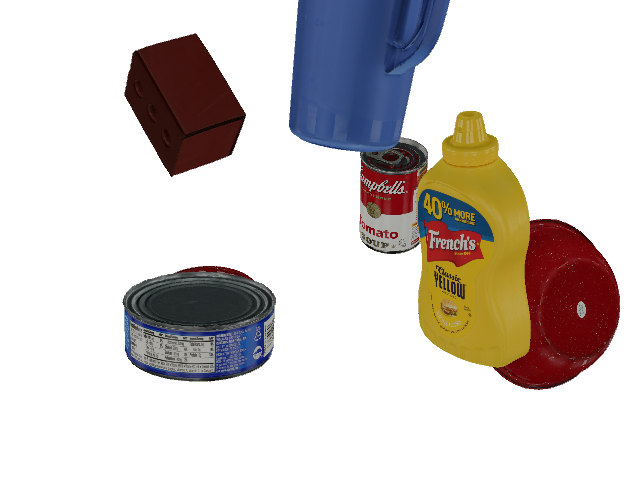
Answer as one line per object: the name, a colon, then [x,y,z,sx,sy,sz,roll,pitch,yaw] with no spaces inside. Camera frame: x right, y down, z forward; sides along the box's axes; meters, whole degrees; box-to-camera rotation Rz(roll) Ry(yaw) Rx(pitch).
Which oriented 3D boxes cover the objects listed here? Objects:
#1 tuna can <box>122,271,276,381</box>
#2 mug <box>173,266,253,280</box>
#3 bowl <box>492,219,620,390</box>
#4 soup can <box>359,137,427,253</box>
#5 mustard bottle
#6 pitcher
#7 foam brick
tuna can: [-0.068,0.048,0.605,0.086,0.034,0.086,2,18,-1]
mug: [-0.100,0.085,1.027,0.117,0.081,0.093,25,34,38]
bowl: [0.221,0.061,0.982,0.161,0.162,0.055,0,2,-26]
soup can: [0.073,-0.046,1.092,0.068,0.102,0.068,0,37,0]
mustard bottle: [0.114,-0.005,0.808,0.058,0.192,0.096,-21,30,-32]
pitcher: [0.044,-0.207,0.983,0.145,0.243,0.149,9,16,4]
foam brick: [-0.096,-0.096,0.751,0.051,0.078,0.053,-22,-20,-27]
